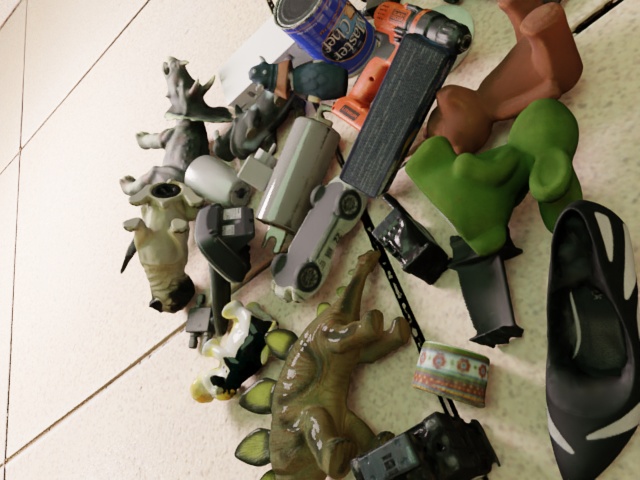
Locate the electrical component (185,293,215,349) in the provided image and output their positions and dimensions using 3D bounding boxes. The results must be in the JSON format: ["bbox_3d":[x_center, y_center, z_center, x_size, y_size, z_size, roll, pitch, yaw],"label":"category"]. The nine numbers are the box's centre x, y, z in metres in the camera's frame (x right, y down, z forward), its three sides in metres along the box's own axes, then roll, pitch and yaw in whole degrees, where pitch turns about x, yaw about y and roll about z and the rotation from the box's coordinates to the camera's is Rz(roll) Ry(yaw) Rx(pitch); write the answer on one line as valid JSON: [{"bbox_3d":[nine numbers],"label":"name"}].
[{"bbox_3d":[-0.194,0.134,0.893,0.063,0.021,0.094,-10,65,37],"label":"electrical component"}]

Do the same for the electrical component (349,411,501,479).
[{"bbox_3d":[0.100,0.223,0.533,0.115,0.134,0.058,-39,52,18],"label":"electrical component"}]

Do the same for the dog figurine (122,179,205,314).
[{"bbox_3d":[-0.259,0.011,0.929,0.121,0.190,0.172,9,40,6],"label":"dog figurine"}]

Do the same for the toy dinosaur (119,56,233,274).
[{"bbox_3d":[-0.268,-0.131,1.011,0.192,0.131,0.404,-3,76,40],"label":"toy dinosaur"}]

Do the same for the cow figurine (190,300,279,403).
[{"bbox_3d":[-0.121,0.178,0.786,0.098,0.068,0.167,29,92,37],"label":"cow figurine"}]

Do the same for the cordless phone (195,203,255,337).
[{"bbox_3d":[-0.151,0.047,0.855,0.147,0.089,0.184,-108,21,-63],"label":"cordless phone"}]

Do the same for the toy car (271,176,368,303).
[{"bbox_3d":[-0.002,-0.002,0.754,0.074,0.056,0.201,17,74,51],"label":"toy car"}]

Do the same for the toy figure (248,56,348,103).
[{"bbox_3d":[-0.035,-0.248,0.838,0.155,0.057,0.064,7,55,9],"label":"toy figure"}]

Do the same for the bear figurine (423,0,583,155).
[{"bbox_3d":[0.195,-0.183,0.635,0.196,0.131,0.120,-28,37,23],"label":"bear figurine"}]

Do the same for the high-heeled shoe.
[{"bbox_3d":[0.231,0.093,0.471,0.086,0.145,0.248,1,71,41],"label":"high-heeled shoe"}]

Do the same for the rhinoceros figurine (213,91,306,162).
[{"bbox_3d":[-0.112,-0.205,0.933,0.190,0.073,0.112,-41,52,19],"label":"rhinoceros figurine"}]

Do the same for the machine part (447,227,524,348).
[{"bbox_3d":[0.188,0.048,0.600,0.084,0.039,0.139,-16,60,29],"label":"machine part"}]

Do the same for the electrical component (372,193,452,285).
[{"bbox_3d":[0.104,-0.006,0.667,0.048,0.074,0.119,-48,52,13],"label":"electrical component"}]

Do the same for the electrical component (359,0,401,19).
[{"bbox_3d":[0.096,-0.404,0.863,0.102,0.045,0.078,2,72,40],"label":"electrical component"}]

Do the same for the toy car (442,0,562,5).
[{"bbox_3d":[0.241,-0.354,0.718,0.089,0.053,0.202,-53,46,5],"label":"toy car"}]

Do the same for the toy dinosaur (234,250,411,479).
[{"bbox_3d":[-0.010,0.222,0.653,0.199,0.105,0.471,-4,60,47],"label":"toy dinosaur"}]

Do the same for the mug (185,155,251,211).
[{"bbox_3d":[-0.178,-0.084,0.936,0.107,0.080,0.109,24,90,37],"label":"mug"}]

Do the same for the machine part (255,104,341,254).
[{"bbox_3d":[-0.034,-0.096,0.819,0.079,0.079,0.243,18,85,43],"label":"machine part"}]

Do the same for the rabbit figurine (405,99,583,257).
[{"bbox_3d":[0.199,-0.075,0.560,0.170,0.121,0.159,-42,43,10],"label":"rabbit figurine"}]

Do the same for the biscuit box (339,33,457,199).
[{"bbox_3d":[0.098,-0.155,0.685,0.063,0.059,0.202,31,115,12],"label":"biscuit box"}]
